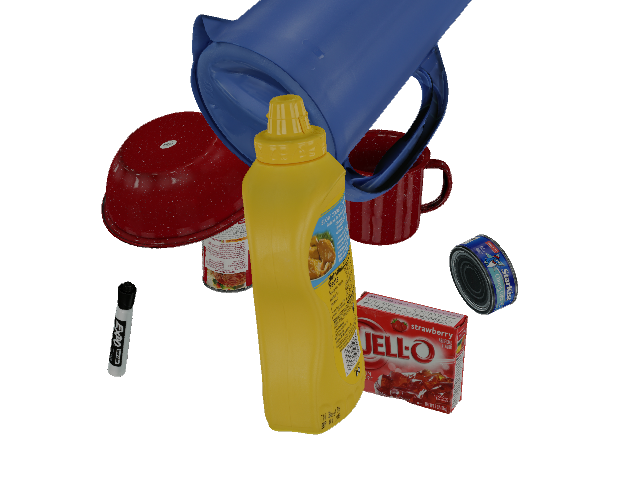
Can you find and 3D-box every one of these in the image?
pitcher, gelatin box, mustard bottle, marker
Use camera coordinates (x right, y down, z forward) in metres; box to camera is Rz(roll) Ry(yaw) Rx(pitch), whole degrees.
[{"bbox_3d":[0.030,-0.155,0.822,0.145,0.149,0.242,22,57,31],"label":"pitcher"},{"bbox_3d":[0.065,0.085,0.817,0.089,0.073,0.030,12,24,24],"label":"gelatin box"},{"bbox_3d":[-0.011,0.010,0.627,0.058,0.192,0.096,2,22,19],"label":"mustard bottle"},{"bbox_3d":[-0.206,0.092,1.107,0.020,0.121,0.020,10,35,-7],"label":"marker"}]

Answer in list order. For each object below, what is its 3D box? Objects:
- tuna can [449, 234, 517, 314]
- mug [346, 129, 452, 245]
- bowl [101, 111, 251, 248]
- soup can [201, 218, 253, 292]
[{"bbox_3d":[0.180,0.039,1.191,0.033,0.086,0.086,-23,8,-20],"label":"tuna can"},{"bbox_3d":[0.068,-0.050,1.018,0.117,0.081,0.093,-5,33,-8],"label":"mug"},{"bbox_3d":[-0.126,-0.066,0.946,0.162,0.055,0.162,-10,40,8],"label":"bowl"},{"bbox_3d":[-0.110,0.002,1.283,0.068,0.102,0.068,1,26,-1],"label":"soup can"}]
